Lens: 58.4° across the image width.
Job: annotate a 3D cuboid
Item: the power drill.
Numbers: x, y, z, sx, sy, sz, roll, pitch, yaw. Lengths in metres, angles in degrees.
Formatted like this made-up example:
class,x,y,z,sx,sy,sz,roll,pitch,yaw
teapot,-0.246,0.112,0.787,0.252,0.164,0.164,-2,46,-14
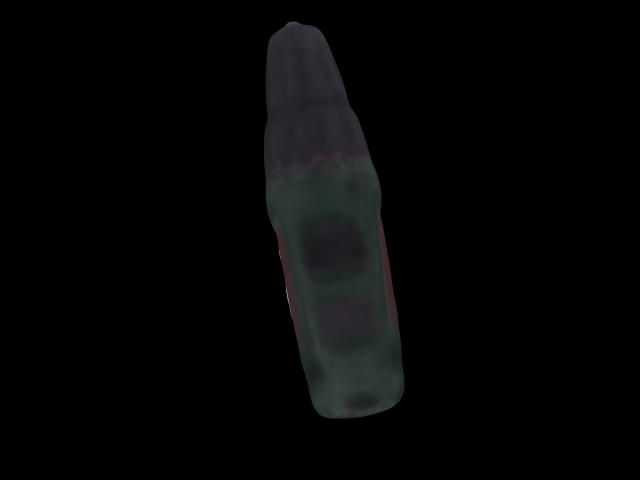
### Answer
class,x,y,z,sx,sy,sz,roll,pitch,yaw
power drill,0.004,0.001,0.400,0.075,0.208,0.229,-11,78,-2
